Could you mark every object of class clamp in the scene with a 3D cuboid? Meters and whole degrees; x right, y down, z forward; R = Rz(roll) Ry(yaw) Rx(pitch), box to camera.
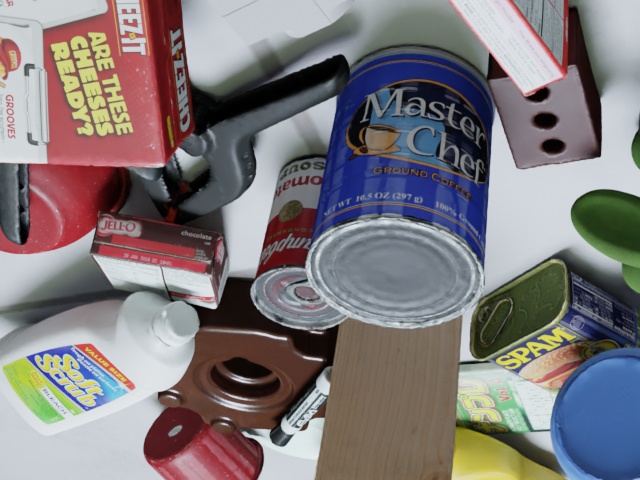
[{"bbox_3d":[-0.089,-0.084,0.697,0.164,0.036,0.210,27,143,-6],"label":"clamp"},{"bbox_3d":[-0.196,-0.078,0.687,0.120,0.039,0.171,-35,107,9],"label":"clamp"}]

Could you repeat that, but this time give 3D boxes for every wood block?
[{"bbox_3d":[0.050,0.118,0.779,0.091,0.206,0.090,9,142,1],"label":"wood block"}]

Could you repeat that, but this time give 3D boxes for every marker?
[{"bbox_3d":[-0.013,0.141,0.886,0.020,0.020,0.121,22,138,-13],"label":"marker"}]

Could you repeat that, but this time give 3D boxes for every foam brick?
[{"bbox_3d":[0.133,-0.087,0.629,0.053,0.051,0.078,-8,138,22],"label":"foam brick"}]

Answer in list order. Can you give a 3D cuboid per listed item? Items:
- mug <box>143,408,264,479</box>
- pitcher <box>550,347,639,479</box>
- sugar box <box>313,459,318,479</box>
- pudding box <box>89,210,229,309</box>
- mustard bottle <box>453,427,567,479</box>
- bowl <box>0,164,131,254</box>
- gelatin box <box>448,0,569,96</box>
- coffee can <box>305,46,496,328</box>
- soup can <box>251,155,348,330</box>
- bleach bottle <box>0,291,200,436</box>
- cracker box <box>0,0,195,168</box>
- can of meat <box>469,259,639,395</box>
[{"bbox_3d":[-0.119,0.200,1.023,0.081,0.093,0.117,52,165,-29],"label":"mug"},{"bbox_3d":[0.261,0.168,0.814,0.149,0.145,0.242,-38,139,16],"label":"pitcher"},{"bbox_3d":[0.043,0.176,0.941,0.048,0.093,0.176,41,149,26],"label":"sugar box"},{"bbox_3d":[-0.117,0.016,0.797,0.090,0.039,0.113,11,163,1],"label":"pudding box"},{"bbox_3d":[0.146,0.217,0.981,0.096,0.058,0.191,-19,139,40],"label":"mustard bottle"},{"bbox_3d":[-0.222,-0.039,0.771,0.162,0.055,0.162,7,141,5],"label":"bowl"},{"bbox_3d":[0.098,-0.133,0.564,0.030,0.073,0.089,-22,131,34],"label":"gelatin box"},{"bbox_3d":[0.052,-0.033,0.645,0.103,0.140,0.103,7,141,5],"label":"coffee can"},{"bbox_3d":[-0.005,0.001,0.730,0.068,0.102,0.068,7,141,5],"label":"soup can"},{"bbox_3d":[-0.179,0.089,0.863,0.251,0.068,0.102,-27,101,48],"label":"bleach bottle"},{"bbox_3d":[-0.187,-0.129,0.599,0.214,0.072,0.164,1,116,11],"label":"cracker box"},{"bbox_3d":[0.178,0.069,0.809,0.083,0.057,0.102,27,139,-24],"label":"can of meat"}]
